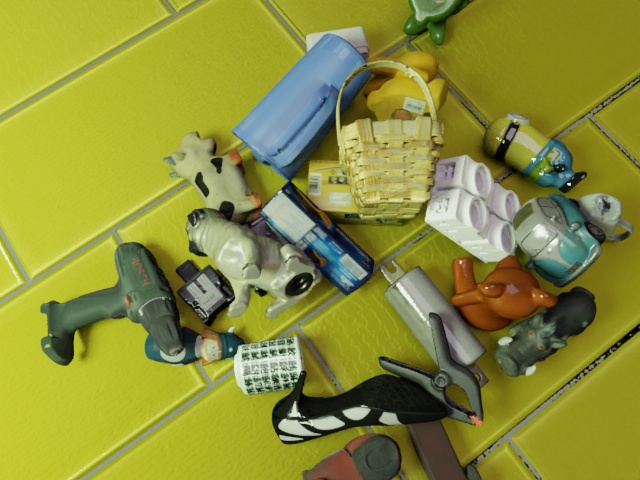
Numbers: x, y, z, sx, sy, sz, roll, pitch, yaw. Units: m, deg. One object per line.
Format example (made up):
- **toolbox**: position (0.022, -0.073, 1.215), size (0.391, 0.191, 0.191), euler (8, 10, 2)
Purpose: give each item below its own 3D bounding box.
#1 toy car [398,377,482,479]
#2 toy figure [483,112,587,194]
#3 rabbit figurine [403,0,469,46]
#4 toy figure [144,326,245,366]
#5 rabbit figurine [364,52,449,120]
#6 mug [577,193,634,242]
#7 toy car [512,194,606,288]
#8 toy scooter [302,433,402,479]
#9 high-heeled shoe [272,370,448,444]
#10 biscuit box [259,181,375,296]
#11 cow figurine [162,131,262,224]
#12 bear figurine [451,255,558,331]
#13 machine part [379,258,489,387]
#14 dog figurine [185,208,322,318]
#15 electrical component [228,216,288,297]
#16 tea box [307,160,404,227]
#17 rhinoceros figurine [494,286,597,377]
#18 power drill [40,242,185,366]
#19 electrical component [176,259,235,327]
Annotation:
- **toy car**: position (0.166, 0.302, 0.809), size (0.089, 0.053, 0.202), euler (-19, 63, -9)
- **toy figure**: position (0.371, -0.149, 0.939), size (0.089, 0.082, 0.180), euler (-42, 78, -13)
- **rabbit figurine**: position (0.232, -0.454, 1.017), size (0.121, 0.170, 0.159), euler (24, 116, 11)
- **toy figure**: position (-0.201, 0.172, 0.866), size (0.155, 0.064, 0.058), euler (0, 36, 4)
- **rabbit figurine**: position (0.159, -0.280, 0.987), size (0.163, 0.121, 0.173), euler (15, 59, 16)
- **mug**: position (0.457, -0.028, 0.882), size (0.110, 0.107, 0.081), euler (25, 76, 12)
- **toy car**: position (0.353, -0.016, 0.829), size (0.103, 0.109, 0.162), euler (24, 38, -18)
- **toy scooter**: position (0.028, 0.345, 0.777), size (0.184, 0.135, 0.075), euler (-20, 68, -24)
- **high-heeled shoe**: position (0.051, 0.271, 0.796), size (0.249, 0.086, 0.145), euler (13, 115, 7)
- **biscuit box**: position (-0.002, -0.003, 0.872), size (0.202, 0.063, 0.059), euler (43, 112, -8)
- **cow figurine**: position (-0.191, -0.106, 0.944), size (0.127, 0.085, 0.195), euler (-24, 73, -12)
- **bear figurine**: position (0.268, 0.066, 0.806), size (0.120, 0.195, 0.132), euler (7, 67, 5)
- **machine part**: position (0.182, 0.129, 0.856), size (0.079, 0.079, 0.243), euler (-35, 73, -9)
- **dog figurine**: position (-0.106, 0.016, 0.844), size (0.121, 0.172, 0.191), euler (-57, 47, 22)
- **electrical component**: position (-0.102, 0.026, 0.909), size (0.134, 0.058, 0.115), euler (-34, 72, -8)
- **tea box**: position (0.063, -0.081, 0.932), size (0.170, 0.068, 0.098), euler (5, 73, 2)
- **rhinoceros figurine**: position (0.349, 0.145, 0.828), size (0.190, 0.112, 0.073), euler (-30, 76, -16)
- **power drill**: position (-0.331, 0.120, 0.852), size (0.207, 0.085, 0.232), euler (-28, 55, 3)
- **electrical component**: position (-0.198, 0.078, 0.901), size (0.075, 0.047, 0.119), euler (-38, 76, -10)
